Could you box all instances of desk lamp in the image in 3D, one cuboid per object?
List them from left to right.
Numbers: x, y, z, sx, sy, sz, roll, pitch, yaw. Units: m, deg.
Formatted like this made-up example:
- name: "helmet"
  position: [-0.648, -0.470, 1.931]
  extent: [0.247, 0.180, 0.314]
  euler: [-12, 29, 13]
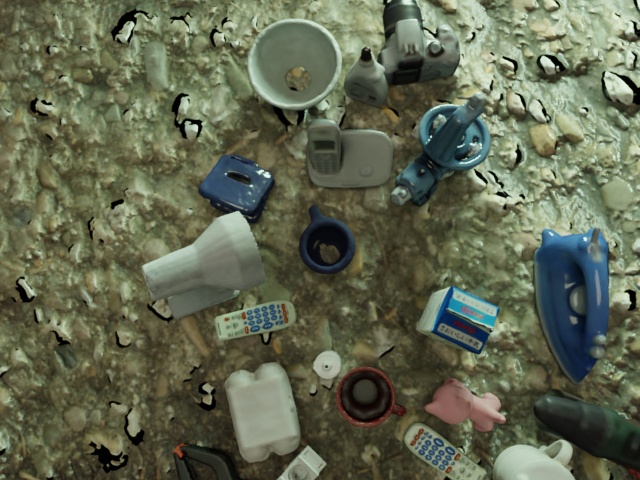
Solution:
- name: "desk lamp"
  position: [-0.180, 0.049, 0.908]
  extent: [0.203, 0.213, 0.118]
  euler: [-23, 81, 0]

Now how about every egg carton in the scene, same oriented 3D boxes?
- name: "egg carton"
  position: [-0.092, 0.282, 0.943]
  extent: [0.107, 0.069, 0.150]
  euler: [-16, 81, 1]

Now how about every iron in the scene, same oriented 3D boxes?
- name: "iron"
  position: [0.419, 0.102, 0.903]
  extent: [0.118, 0.141, 0.258]
  euler: [-2, 82, 3]

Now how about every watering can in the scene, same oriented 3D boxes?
- name: "watering can"
  position: [0.325, 0.381, 0.843]
  extent: [0.101, 0.194, 0.173]
  euler: [9, 83, 5]

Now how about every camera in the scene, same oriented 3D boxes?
- name: "camera"
  position: [0.167, -0.357, 1.003]
  extent: [0.143, 0.101, 0.137]
  euler: [-7, 82, 2]

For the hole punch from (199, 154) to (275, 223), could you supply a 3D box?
- name: "hole punch"
  position: [-0.142, -0.095, 0.988]
  extent: [0.108, 0.091, 0.101]
  euler: [22, 84, 6]

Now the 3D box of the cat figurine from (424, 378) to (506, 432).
- name: "cat figurine"
  position: [0.229, 0.263, 0.903]
  extent: [0.127, 0.118, 0.067]
  euler: [19, 83, 6]

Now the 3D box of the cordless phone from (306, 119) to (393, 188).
- name: "cordless phone"
  position: [0.047, -0.149, 0.937]
  extent: [0.147, 0.185, 0.094]
  euler: [-3, 82, 3]

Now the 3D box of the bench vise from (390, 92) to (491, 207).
- name: "bench vise"
  position: [0.202, -0.137, 0.910]
  extent: [0.121, 0.220, 0.207]
  euler: [24, 84, 7]

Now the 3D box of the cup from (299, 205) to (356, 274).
- name: "cup"
  position: [0.009, 0.003, 0.964]
  extent: [0.091, 0.095, 0.118]
  euler: [-21, 81, 0]

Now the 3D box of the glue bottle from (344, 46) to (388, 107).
- name: "glue bottle"
  position: [0.078, -0.279, 0.960]
  extent: [0.078, 0.173, 0.037]
  euler: [24, 84, 7]

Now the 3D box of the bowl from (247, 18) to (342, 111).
- name: "bowl"
  position: [-0.043, -0.300, 1.020]
  extent: [0.167, 0.075, 0.167]
  euler: [0, 82, 3]

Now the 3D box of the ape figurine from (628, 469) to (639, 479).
- name: "ape figurine"
  position: [0.515, 0.338, 0.890]
  extent: [0.076, 0.092, 0.078]
  euler: [28, 84, 7]

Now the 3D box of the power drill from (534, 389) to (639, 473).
- name: "power drill"
  position: [0.399, 0.278, 0.846]
  extent: [0.229, 0.208, 0.076]
  euler: [21, 84, 6]
